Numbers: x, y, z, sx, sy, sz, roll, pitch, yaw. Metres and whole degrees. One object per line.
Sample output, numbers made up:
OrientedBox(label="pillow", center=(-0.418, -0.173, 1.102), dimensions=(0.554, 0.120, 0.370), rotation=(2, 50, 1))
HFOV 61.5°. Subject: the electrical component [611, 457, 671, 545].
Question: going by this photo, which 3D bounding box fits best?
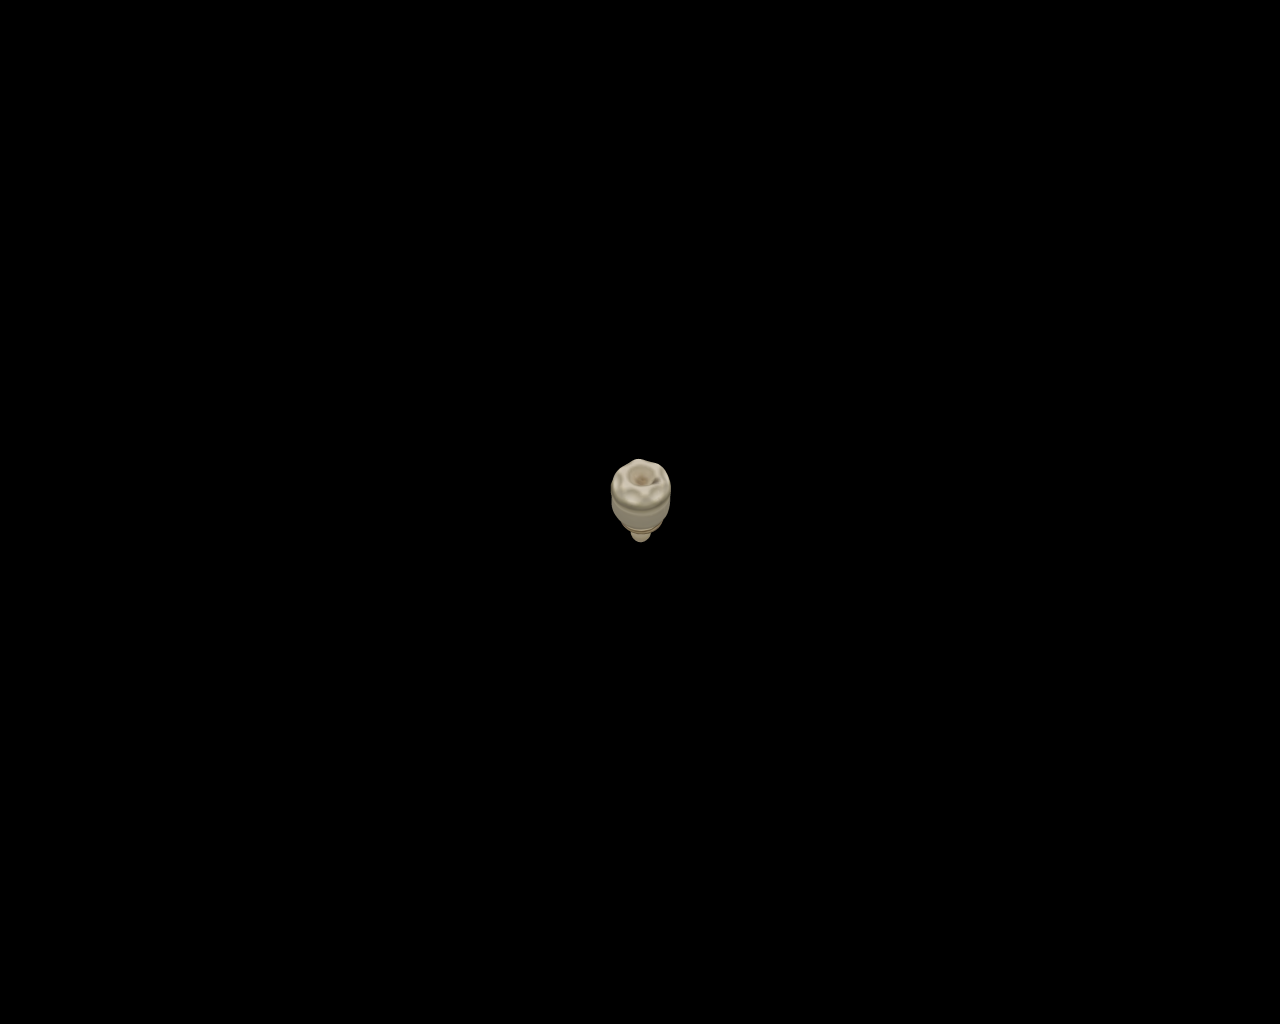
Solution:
OrientedBox(label="electrical component", center=(0.001, -0.003, 0.650), dimensions=(0.035, 0.035, 0.061), rotation=(0, -39, 0))
